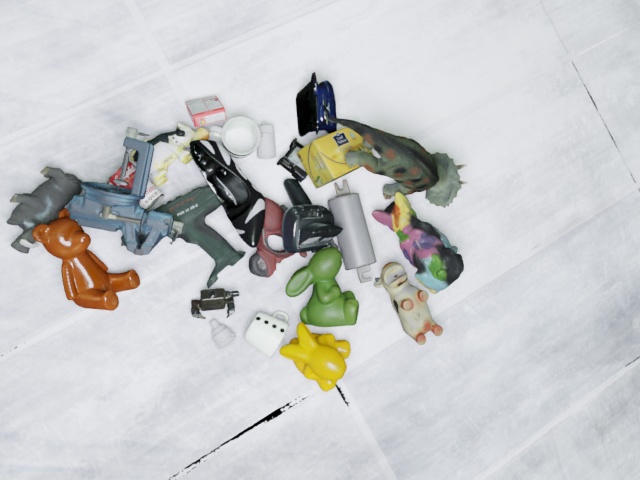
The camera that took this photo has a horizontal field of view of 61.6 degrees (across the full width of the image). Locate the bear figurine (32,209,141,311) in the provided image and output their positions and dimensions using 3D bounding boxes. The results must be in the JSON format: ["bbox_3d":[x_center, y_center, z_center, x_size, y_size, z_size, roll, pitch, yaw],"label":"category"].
[{"bbox_3d":[-0.467,0.037,1.074,0.132,0.120,0.195,-4,113,19],"label":"bear figurine"}]

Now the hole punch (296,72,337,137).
[{"bbox_3d":[0.005,-0.300,1.242,0.092,0.116,0.142,0,85,-21],"label":"hole punch"}]

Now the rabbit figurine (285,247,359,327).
[{"bbox_3d":[0.007,0.100,1.204,0.159,0.121,0.170,-3,98,7],"label":"rabbit figurine"}]

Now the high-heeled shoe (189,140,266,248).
[{"bbox_3d":[-0.197,-0.103,1.121,0.086,0.145,0.249,-36,55,24],"label":"high-heeled shoe"}]

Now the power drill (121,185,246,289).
[{"bbox_3d":[-0.280,0.006,1.167,0.232,0.086,0.207,-41,87,-16],"label":"power drill"}]

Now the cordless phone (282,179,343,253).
[{"bbox_3d":[-0.048,-0.065,1.187,0.146,0.089,0.184,-7,61,-51],"label":"cordless phone"}]

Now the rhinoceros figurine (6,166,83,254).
[{"bbox_3d":[-0.572,-0.062,1.108,0.112,0.073,0.190,38,76,-18],"label":"rhinoceros figurine"}]

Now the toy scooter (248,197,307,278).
[{"bbox_3d":[-0.095,-0.008,1.208,0.135,0.075,0.183,-1,83,-21],"label":"toy scooter"}]

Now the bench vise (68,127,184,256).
[{"bbox_3d":[-0.368,-0.096,1.058,0.224,0.129,0.240,13,97,-2],"label":"bench vise"}]

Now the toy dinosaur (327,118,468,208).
[{"bbox_3d":[0.191,-0.169,1.183,0.404,0.192,0.131,20,77,-54],"label":"toy dinosaur"}]

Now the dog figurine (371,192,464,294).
[{"bbox_3d":[0.219,-0.003,1.234,0.108,0.192,0.219,-40,105,19],"label":"dog figurine"}]

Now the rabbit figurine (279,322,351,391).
[{"bbox_3d":[0.002,0.247,1.158,0.162,0.173,0.122,40,81,-11],"label":"rabbit figurine"}]

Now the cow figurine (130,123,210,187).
[{"bbox_3d":[-0.327,-0.204,1.178,0.098,0.068,0.167,45,76,0],"label":"cow figurine"}]

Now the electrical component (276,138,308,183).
[{"bbox_3d":[-0.033,-0.174,1.251,0.119,0.048,0.075,33,79,-9],"label":"electrical component"}]

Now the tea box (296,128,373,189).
[{"bbox_3d":[0.039,-0.191,1.221,0.169,0.068,0.098,-34,95,-44],"label":"tea box"}]

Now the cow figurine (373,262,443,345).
[{"bbox_3d":[0.199,0.137,1.251,0.085,0.127,0.194,-31,106,-13],"label":"cow figurine"}]

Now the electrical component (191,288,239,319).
[{"bbox_3d":[-0.229,0.140,1.169,0.102,0.078,0.045,-1,62,-18],"label":"electrical component"}]

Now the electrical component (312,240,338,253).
[{"bbox_3d":[-0.003,-0.004,1.256,0.063,0.021,0.094,-37,93,-14],"label":"electrical component"}]

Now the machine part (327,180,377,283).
[{"bbox_3d":[0.074,-0.019,1.247,0.079,0.079,0.243,-14,89,-14],"label":"machine part"}]
